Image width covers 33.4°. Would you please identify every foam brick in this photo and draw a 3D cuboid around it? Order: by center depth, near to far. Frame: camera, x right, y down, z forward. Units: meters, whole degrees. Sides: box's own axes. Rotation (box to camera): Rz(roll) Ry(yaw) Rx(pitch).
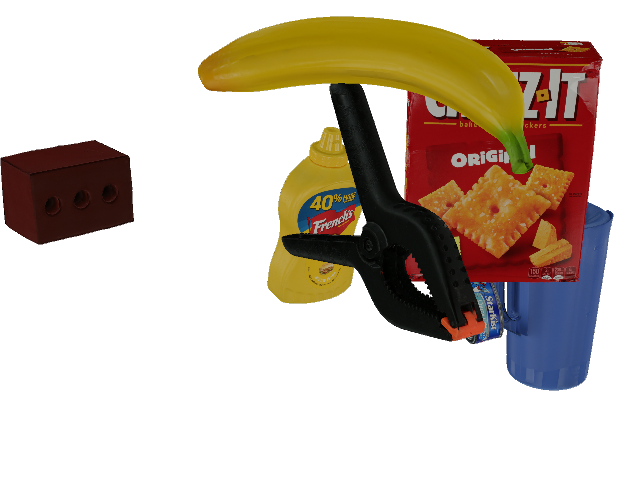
[{"bbox_3d":[-0.181,-0.036,0.763,0.078,0.053,0.051,-17,28,-35],"label":"foam brick"}]

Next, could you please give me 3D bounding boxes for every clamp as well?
[{"bbox_3d":[0.047,-0.010,0.780,0.036,0.165,0.210,-13,40,-34],"label":"clamp"}]

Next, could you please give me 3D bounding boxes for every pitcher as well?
[{"bbox_3d":[0.296,0.071,1.396,0.149,0.243,0.145,5,21,14],"label":"pitcher"}]

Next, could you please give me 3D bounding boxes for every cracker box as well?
[{"bbox_3d":[0.158,-0.068,0.961,0.164,0.214,0.072,1,23,2],"label":"cracker box"}]

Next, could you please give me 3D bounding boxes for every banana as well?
[{"bbox_3d":[0.031,-0.094,0.595,0.198,0.069,0.037,16,-32,16],"label":"banana"}]

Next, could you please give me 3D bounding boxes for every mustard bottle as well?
[{"bbox_3d":[0.000,-0.029,1.128,0.096,0.192,0.058,-10,32,-30],"label":"mustard bottle"}]

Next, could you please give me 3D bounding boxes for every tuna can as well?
[{"bbox_3d":[0.174,0.072,1.202,0.033,0.086,0.086,-14,2,-7],"label":"tuna can"}]
